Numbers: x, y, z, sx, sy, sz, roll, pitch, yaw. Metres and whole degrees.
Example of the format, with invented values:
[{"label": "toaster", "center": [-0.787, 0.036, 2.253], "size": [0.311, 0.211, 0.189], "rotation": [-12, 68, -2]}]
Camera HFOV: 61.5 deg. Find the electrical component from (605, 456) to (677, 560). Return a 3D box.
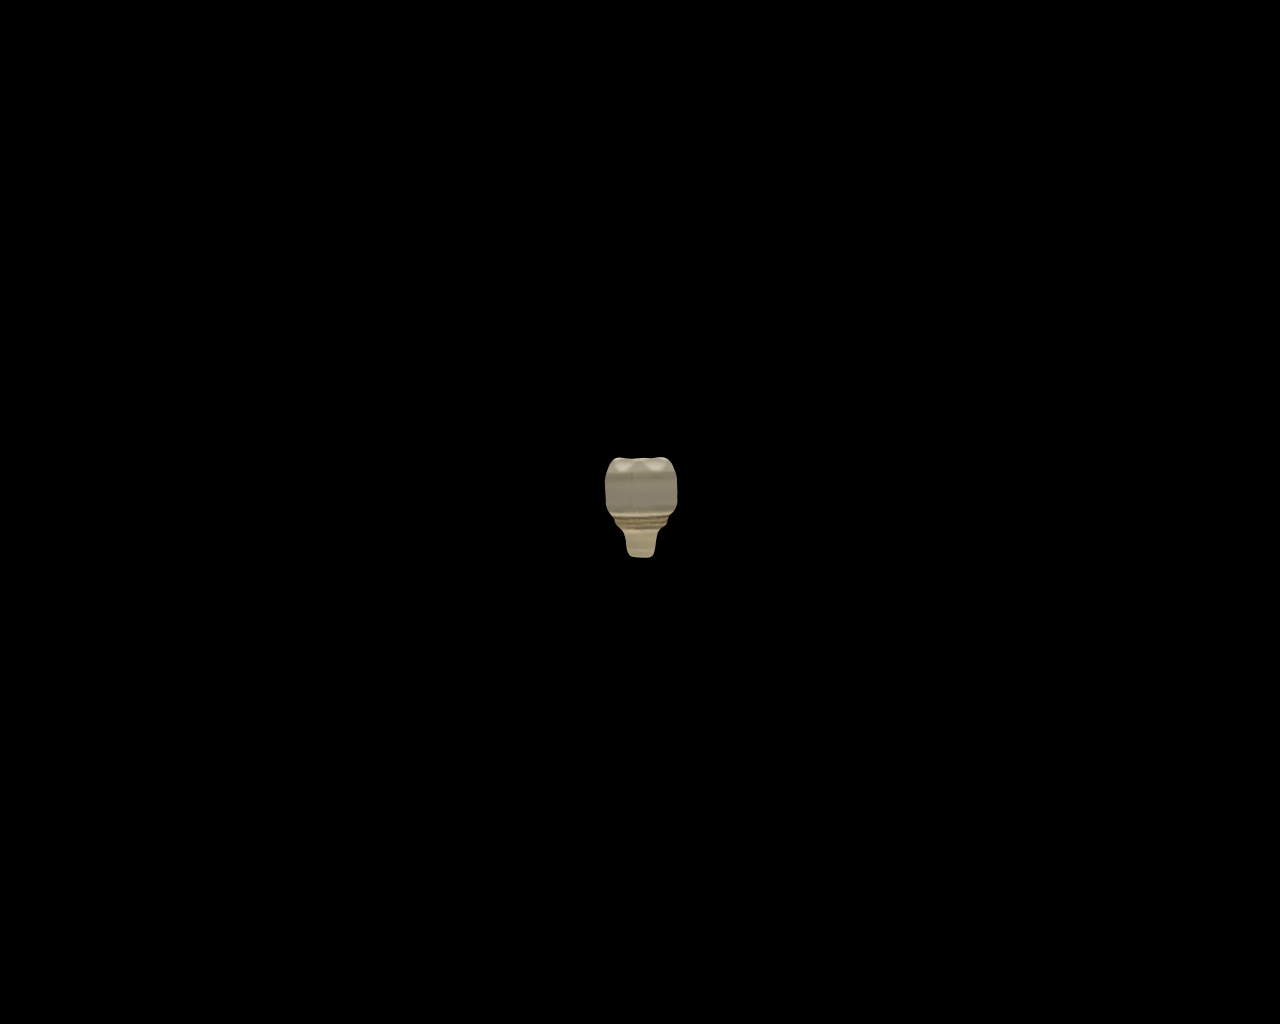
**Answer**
[{"label": "electrical component", "center": [0.001, -0.003, 0.650], "size": [0.043, 0.062, 0.043], "rotation": [0, 2, 0]}]
